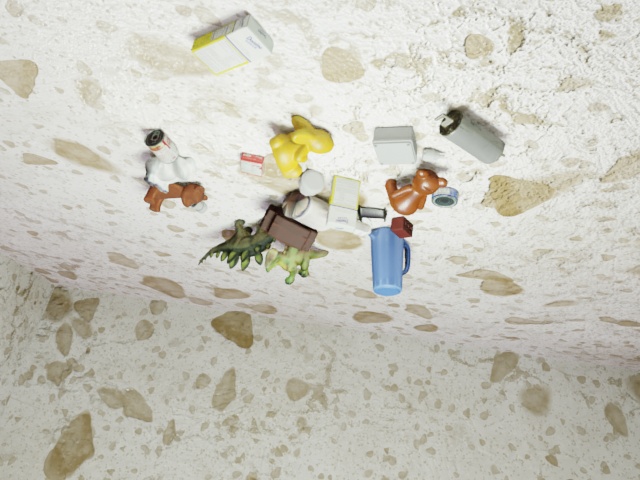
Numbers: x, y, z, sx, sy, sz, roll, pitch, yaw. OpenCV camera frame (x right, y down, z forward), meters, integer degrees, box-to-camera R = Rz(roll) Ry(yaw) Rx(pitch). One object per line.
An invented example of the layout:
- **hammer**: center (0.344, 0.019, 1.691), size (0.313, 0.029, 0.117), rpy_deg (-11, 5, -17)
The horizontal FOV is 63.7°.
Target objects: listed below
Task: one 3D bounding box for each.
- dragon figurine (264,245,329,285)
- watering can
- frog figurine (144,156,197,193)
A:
- **dragon figurine**: center (-0.081, 0.042, 2.088), size (0.123, 0.415, 0.237), rpy_deg (43, 134, 23)
- **watering can**: center (0.005, -0.090, 1.793), size (0.222, 0.104, 0.348), rpy_deg (24, 173, -33)
- **frog figurine**: center (-0.502, -0.245, 1.736), size (0.159, 0.125, 0.135), rpy_deg (-34, 134, 7)
